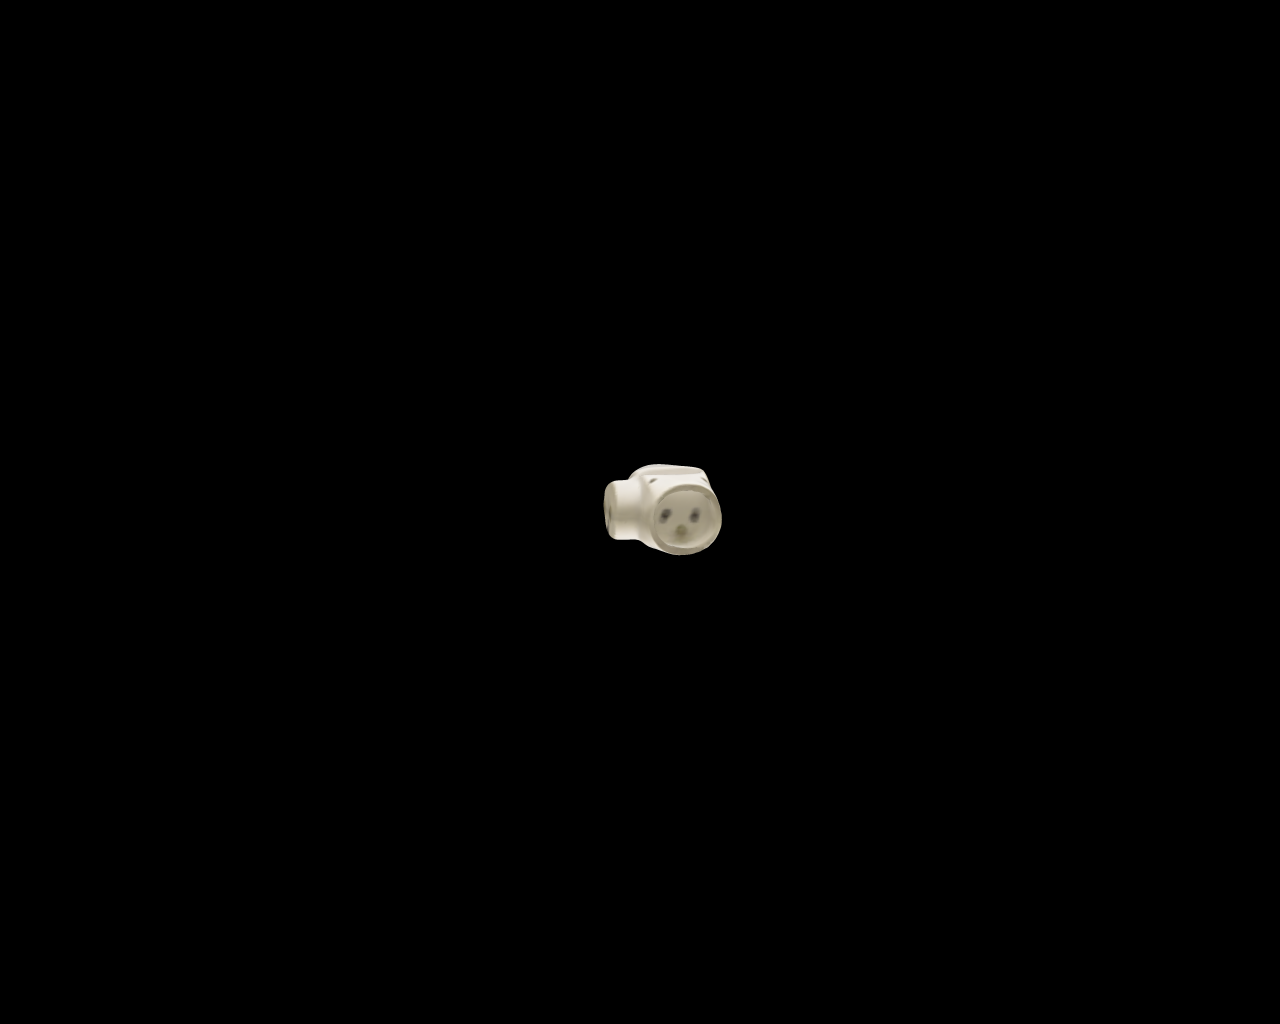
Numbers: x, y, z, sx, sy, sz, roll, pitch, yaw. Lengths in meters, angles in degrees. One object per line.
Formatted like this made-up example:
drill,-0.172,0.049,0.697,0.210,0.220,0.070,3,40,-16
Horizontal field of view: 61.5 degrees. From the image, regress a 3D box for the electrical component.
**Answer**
electrical component,0.001,-0.003,0.650,0.079,0.043,0.077,-2,12,-11
